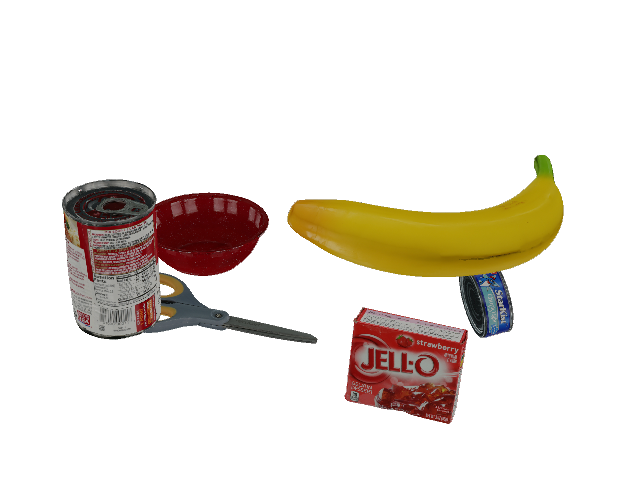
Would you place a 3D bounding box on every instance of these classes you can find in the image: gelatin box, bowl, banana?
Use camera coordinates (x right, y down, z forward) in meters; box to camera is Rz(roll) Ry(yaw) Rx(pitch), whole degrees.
[{"bbox_3d":[0.067,0.099,0.846,0.089,0.073,0.030,11,23,13],"label":"gelatin box"},{"bbox_3d":[-0.145,-0.001,1.333,0.162,0.055,0.162,1,28,-1],"label":"bowl"},{"bbox_3d":[0.077,-0.008,0.623,0.197,0.037,0.070,-10,43,-32],"label":"banana"}]

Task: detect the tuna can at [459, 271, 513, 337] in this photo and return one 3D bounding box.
[{"bbox_3d":[0.186,0.066,1.204,0.033,0.086,0.086,-14,2,-7],"label":"tuna can"}]

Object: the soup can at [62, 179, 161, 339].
[{"bbox_3d":[-0.155,0.015,0.801,0.068,0.102,0.068,1,29,-1],"label":"soup can"}]

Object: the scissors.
[{"bbox_3d":[-0.105,0.065,1.029,0.201,0.016,0.096,3,33,-4],"label":"scissors"}]
